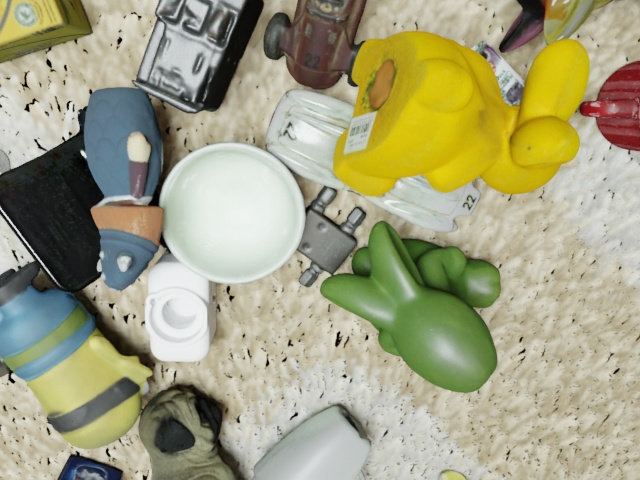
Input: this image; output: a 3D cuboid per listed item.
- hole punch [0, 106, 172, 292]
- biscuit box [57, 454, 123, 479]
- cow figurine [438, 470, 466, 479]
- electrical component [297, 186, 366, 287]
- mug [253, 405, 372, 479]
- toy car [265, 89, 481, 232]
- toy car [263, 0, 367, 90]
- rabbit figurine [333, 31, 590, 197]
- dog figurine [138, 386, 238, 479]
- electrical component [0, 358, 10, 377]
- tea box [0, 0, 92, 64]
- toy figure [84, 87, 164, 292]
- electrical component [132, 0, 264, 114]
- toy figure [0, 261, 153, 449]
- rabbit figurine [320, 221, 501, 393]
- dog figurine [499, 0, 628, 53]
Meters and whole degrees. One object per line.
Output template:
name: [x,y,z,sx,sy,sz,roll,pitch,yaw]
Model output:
hole punch: [-0.206,-0.026,0.472,0.116,0.092,0.142,-36,102,-24]
biscuit box: [-0.277,0.327,0.561,0.059,0.063,0.202,25,102,-11]
cow figurine: [0.184,0.328,0.581,0.167,0.068,0.098,27,107,-6]
electrical component: [-0.001,-0.002,0.511,0.063,0.021,0.094,35,101,-10]
mug: [0.007,0.231,0.543,0.109,0.081,0.107,44,90,-11]
toy car: [0.051,-0.069,0.479,0.202,0.056,0.073,22,102,-8]
toy car: [0.016,-0.207,0.408,0.089,0.053,0.202,22,132,1]
rabbit figurine: [0.119,-0.088,0.397,0.173,0.162,0.122,20,75,-26]
dog figurine: [-0.120,0.252,0.499,0.121,0.172,0.190,-25,112,-8]
electrical component: [-0.337,0.100,0.512,0.102,0.045,0.078,-30,132,7]
tea box: [-0.264,-0.233,0.415,0.098,0.068,0.169,-16,106,2]
toy figure: [-0.150,-0.038,0.418,0.058,0.064,0.154,-3,94,-14]
electrical component: [-0.086,-0.168,0.417,0.058,0.115,0.134,24,104,-11]
toy figure: [-0.235,0.109,0.490,0.089,0.082,0.180,-47,116,-31]
rabbit figurine: [0.090,0.052,0.453,0.159,0.170,0.121,38,99,-12]
dog figurine: [0.250,-0.212,0.418,0.219,0.108,0.191,-45,110,6]
